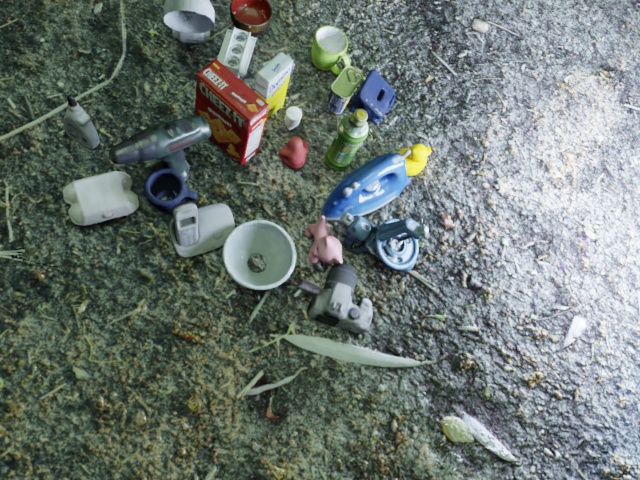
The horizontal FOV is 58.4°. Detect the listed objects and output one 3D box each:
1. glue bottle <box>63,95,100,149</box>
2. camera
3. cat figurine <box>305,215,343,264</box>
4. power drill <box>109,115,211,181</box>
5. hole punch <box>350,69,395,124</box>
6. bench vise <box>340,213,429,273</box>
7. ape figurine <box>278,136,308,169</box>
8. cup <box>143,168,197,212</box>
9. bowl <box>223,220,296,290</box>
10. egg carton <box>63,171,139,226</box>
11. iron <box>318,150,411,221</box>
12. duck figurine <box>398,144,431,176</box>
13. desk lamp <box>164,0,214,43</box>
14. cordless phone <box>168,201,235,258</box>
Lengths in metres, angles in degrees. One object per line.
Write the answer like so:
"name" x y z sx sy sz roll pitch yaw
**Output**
"glue bottle" -0.540 -0.271 1.279 0.078 0.173 0.037 32 66 0
"camera" 0.058 0.129 1.317 0.143 0.100 0.137 20 67 -6
"cat figurine" 0.012 0.005 1.342 0.067 0.117 0.128 -5 72 -15
"power drill" -0.351 -0.188 1.276 0.230 0.208 0.075 -33 80 -22
"hole punch" 0.150 -0.385 1.533 0.101 0.091 0.109 27 66 -2
"bench vise" 0.149 -0.003 1.323 0.207 0.219 0.121 11 68 -9
"ape figurine" -0.062 -0.225 1.423 0.078 0.092 0.076 -5 71 -15
"cup" -0.339 -0.101 1.308 0.118 0.095 0.092 13 68 -8
"bowl" -0.142 0.043 1.314 0.167 0.074 0.167 5 69 -12
"egg carton" -0.489 -0.092 1.283 0.150 0.069 0.107 -19 76 -19
"iron" 0.114 -0.137 1.406 0.259 0.141 0.118 -33 80 -22
"duck figurine" 0.242 -0.218 1.497 0.105 0.086 0.077 -17 75 -19
"desk lamp" -0.324 -0.586 1.426 0.118 0.213 0.203 1 70 -13
"cordless phone" -0.258 -0.041 1.257 0.148 0.185 0.094 -23 77 -20
